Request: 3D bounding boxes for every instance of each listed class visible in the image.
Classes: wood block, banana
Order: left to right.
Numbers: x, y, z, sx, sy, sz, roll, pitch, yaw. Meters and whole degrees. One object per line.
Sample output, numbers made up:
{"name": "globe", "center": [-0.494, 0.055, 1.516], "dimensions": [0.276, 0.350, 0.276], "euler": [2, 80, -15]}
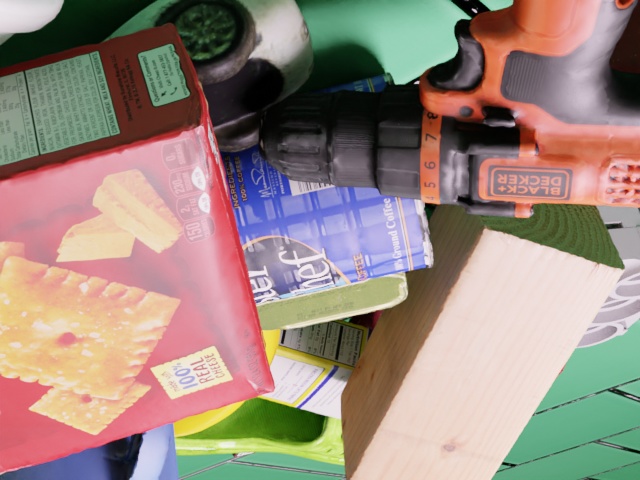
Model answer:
{"name": "banana", "center": [-0.066, 0.076, 0.708], "dimensions": [0.069, 0.037, 0.198], "euler": [14, 136, -4]}
{"name": "wood block", "center": [0.092, 0.063, 0.669], "dimensions": [0.090, 0.090, 0.206], "euler": [17, 121, -12]}

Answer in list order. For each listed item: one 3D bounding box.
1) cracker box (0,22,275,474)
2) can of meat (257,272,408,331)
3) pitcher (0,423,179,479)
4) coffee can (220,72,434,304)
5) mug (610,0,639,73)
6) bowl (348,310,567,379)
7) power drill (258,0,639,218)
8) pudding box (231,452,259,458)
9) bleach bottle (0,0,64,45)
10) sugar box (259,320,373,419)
{"name": "cracker box", "center": [-0.136, 0.024, 0.425], "dimensions": [0.213, 0.072, 0.164], "euler": [-17, 137, -7]}
{"name": "can of meat", "center": [-0.004, 0.001, 0.623], "dimensions": [0.102, 0.084, 0.057], "euler": [-13, 155, 4]}
{"name": "pitcher", "center": [-0.141, 0.125, 0.640], "dimensions": [0.145, 0.243, 0.149], "euler": [-13, 158, 1]}
{"name": "coffee can", "center": [-0.022, -0.021, 0.548], "dimensions": [0.140, 0.103, 0.103], "euler": [-13, 155, 3]}
{"name": "mug", "center": [0.177, -0.092, 0.469], "dimensions": [0.081, 0.117, 0.093], "euler": [14, 125, -34]}
{"name": "bowl", "center": [0.103, 0.059, 0.794], "dimensions": [0.162, 0.055, 0.162], "euler": [10, 150, 5]}
{"name": "power drill", "center": [0.059, -0.089, 0.410], "dimensions": [0.184, 0.057, 0.188], "euler": [3, 137, 9]}
{"name": "pudding box", "center": [-0.021, 0.149, 0.953], "dimensions": [0.113, 0.039, 0.090], "euler": [-3, 144, -34]}
{"name": "bleach bottle", "center": [-0.212, -0.064, 0.426], "dimensions": [0.251, 0.068, 0.102], "euler": [-27, 159, 39]}
{"name": "sugar box", "center": [-0.023, 0.085, 0.783], "dimensions": [0.176, 0.048, 0.093], "euler": [16, 149, -13]}
